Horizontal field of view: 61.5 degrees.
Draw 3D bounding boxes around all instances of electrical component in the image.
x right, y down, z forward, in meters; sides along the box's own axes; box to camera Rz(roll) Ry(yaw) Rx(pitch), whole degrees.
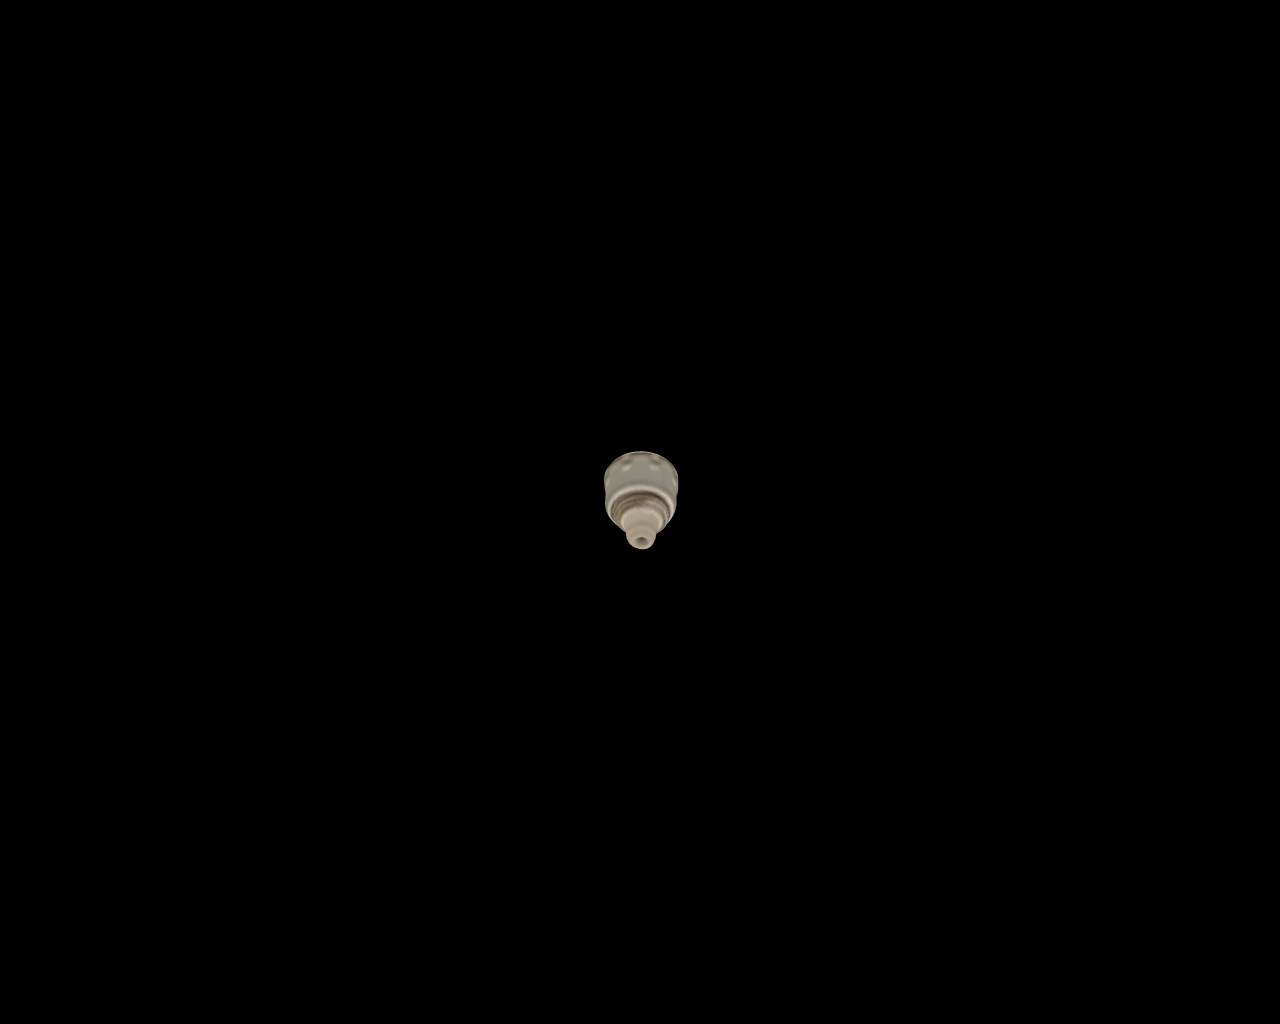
[{"bbox_3d":[0.001,-0.003,0.650,0.048,0.048,0.062,0,44,0],"label":"electrical component"}]
